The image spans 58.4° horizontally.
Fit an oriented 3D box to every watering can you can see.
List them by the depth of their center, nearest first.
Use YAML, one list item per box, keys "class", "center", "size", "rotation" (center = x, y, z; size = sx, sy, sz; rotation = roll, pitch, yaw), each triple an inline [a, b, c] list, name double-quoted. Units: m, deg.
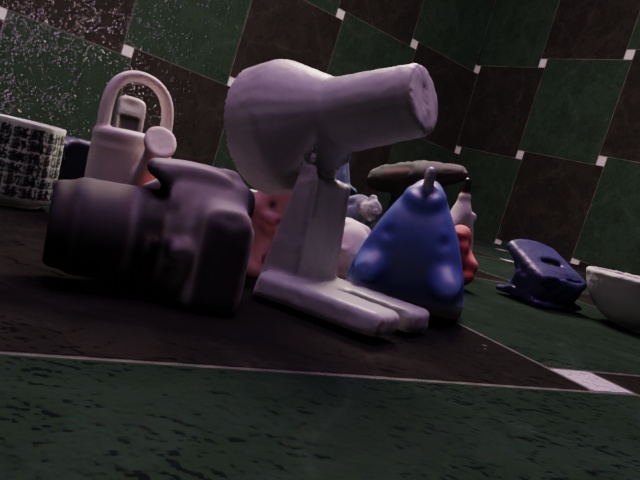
- class: "watering can"
  center: [-0.233, -0.114, 0.723]
  size: [0.172, 0.194, 0.101]
  rotation: [15, 6, 29]

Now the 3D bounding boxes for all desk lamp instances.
- class: "desk lamp"
  center: [0.010, -0.048, 0.495]
  size: [0.202, 0.213, 0.118]
  rotation: [16, 6, 33]

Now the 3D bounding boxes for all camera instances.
- class: "camera"
  center: [-0.128, -0.015, 0.430]
  size: [0.137, 0.101, 0.142]
  rotation: [10, 6, -26]

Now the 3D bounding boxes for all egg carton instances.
- class: "egg carton"
  center: [0.007, 0.003, 0.730]
  size: [0.107, 0.069, 0.150]
  rotation: [11, 5, -10]

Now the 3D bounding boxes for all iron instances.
- class: "iron"
  center: [0.107, -0.003, 0.632]
  size: [0.118, 0.141, 0.259]
  rotation: [13, 5, 9]

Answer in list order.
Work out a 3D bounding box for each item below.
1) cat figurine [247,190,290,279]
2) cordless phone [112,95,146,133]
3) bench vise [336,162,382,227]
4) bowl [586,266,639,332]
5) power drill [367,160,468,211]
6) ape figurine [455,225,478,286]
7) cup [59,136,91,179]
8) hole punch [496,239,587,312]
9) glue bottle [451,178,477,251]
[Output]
- class: "cat figurine"
  center: [-0.063, -0.025, 0.595]
  size: [0.127, 0.118, 0.067]
  rotation: [14, 6, 14]
- class: "cordless phone"
  center: [-0.316, -0.158, 1.036]
  size: [0.148, 0.185, 0.093]
  rotation: [9, 6, -31]
- class: "bench vise"
  center: [0.032, -0.086, 0.906]
  size: [0.206, 0.220, 0.122]
  rotation: [16, 7, 34]
- class: "bowl"
  center: [0.458, 0.092, 0.815]
  size: [0.167, 0.075, 0.167]
  rotation: [12, 5, -1]
- class: "power drill"
  center: [0.200, -0.078, 1.269]
  size: [0.228, 0.208, 0.076]
  rotation: [16, 7, 35]
- class: "ape figurine"
  center: [0.195, 0.022, 0.837]
  size: [0.077, 0.092, 0.076]
  rotation: [16, 6, 30]
- class: "cup"
  center: [-0.368, -0.102, 0.823]
  size: [0.092, 0.095, 0.117]
  rotation: [11, 6, -18]
- class: "hole punch"
  center: [0.341, 0.053, 0.865]
  size: [0.109, 0.091, 0.100]
  rotation: [10, 6, -27]
- class: "glue bottle"
  center: [0.246, -0.025, 1.020]
  size: [0.078, 0.173, 0.037]
  rotation: [9, 6, -31]
